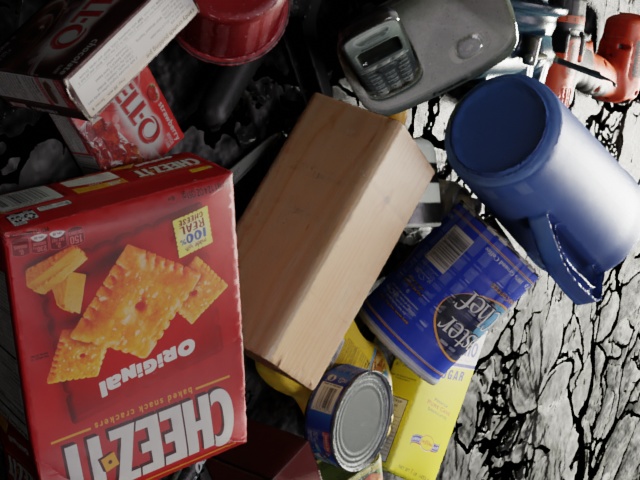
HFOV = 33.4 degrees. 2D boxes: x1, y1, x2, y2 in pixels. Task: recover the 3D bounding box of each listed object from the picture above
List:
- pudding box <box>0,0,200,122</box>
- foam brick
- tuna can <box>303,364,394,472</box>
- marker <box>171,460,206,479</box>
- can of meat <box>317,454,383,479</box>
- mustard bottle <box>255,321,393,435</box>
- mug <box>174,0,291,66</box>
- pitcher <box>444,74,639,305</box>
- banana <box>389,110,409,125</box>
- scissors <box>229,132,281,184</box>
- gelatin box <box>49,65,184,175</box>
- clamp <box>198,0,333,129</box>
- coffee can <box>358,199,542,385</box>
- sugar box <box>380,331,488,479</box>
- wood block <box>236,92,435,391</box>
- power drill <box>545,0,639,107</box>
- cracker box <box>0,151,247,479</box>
[{"bbox_3d":[-0.144,-0.128,0.673,0.113,0.090,0.039,-54,135,-25],"label":"pudding box"},{"bbox_3d":[-0.047,0.190,0.884,0.051,0.078,0.053,-43,130,-36],"label":"foam brick"},{"bbox_3d":[0.024,0.148,0.893,0.085,0.034,0.086,-17,112,-49],"label":"tuna can"},{"bbox_3d":[-0.098,0.170,0.865,0.020,0.020,0.121,46,66,-45],"label":"marker"},{"bbox_3d":[0.017,0.249,0.993,0.101,0.058,0.084,-23,114,-45],"label":"can of meat"},{"bbox_3d":[0.018,0.127,0.957,0.191,0.058,0.096,53,56,-42],"label":"mustard bottle"},{"bbox_3d":[-0.072,-0.182,0.730,0.117,0.081,0.093,36,80,-2],"label":"mug"},{"bbox_3d":[0.213,-0.049,1.005,0.145,0.149,0.242,-55,144,3],"label":"pitcher"},{"bbox_3d":[0.089,-0.197,0.942,0.037,0.070,0.198,16,105,-57],"label":"banana"},{"bbox_3d":[-0.102,-0.036,0.806,0.201,0.016,0.096,-58,137,-22],"label":"scissors"},{"bbox_3d":[-0.142,-0.085,0.734,0.073,0.030,0.089,-48,133,-30],"label":"gelatin box"},{"bbox_3d":[-0.023,-0.180,0.841,0.164,0.036,0.210,7,94,-57],"label":"clamp"},{"bbox_3d":[0.117,0.048,0.977,0.140,0.103,0.102,-46,138,6],"label":"coffee can"},{"bbox_3d":[0.107,0.154,1.079,0.093,0.048,0.176,34,75,-48],"label":"sugar box"},{"bbox_3d":[-0.005,0.001,0.846,0.206,0.090,0.090,-60,147,-10],"label":"wood block"},{"bbox_3d":[0.299,-0.226,1.193,0.187,0.057,0.184,-4,106,-46],"label":"power drill"},{"bbox_3d":[-0.136,0.063,0.721,0.163,0.072,0.214,-17,116,-33],"label":"cracker box"}]
